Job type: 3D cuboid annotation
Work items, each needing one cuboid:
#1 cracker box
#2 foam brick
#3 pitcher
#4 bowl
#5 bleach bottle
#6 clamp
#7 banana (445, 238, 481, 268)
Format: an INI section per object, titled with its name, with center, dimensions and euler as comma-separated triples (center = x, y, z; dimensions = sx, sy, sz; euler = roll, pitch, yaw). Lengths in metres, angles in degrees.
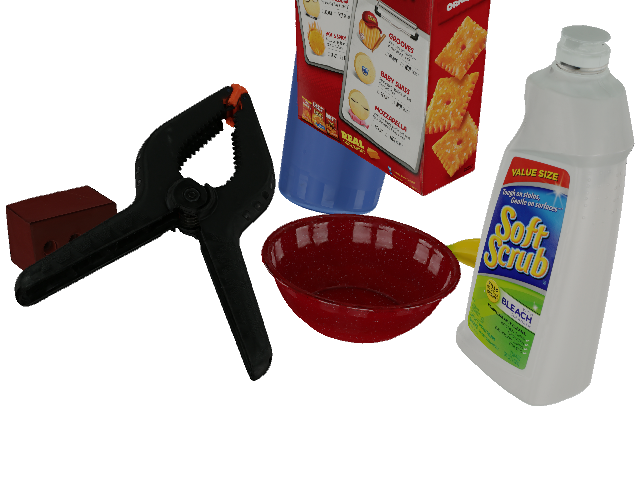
[cracker box]
center = 0.055, -0.167, 0.857
dimensions = 0.072, 0.214, 0.164
euler = -26, 44, -30
[foam brick]
center = -0.214, -0.007, 0.888
dimensions = 0.078, 0.053, 0.051
euler = -18, 31, -33
[pitcher]
center = 0.036, -0.150, 1.095
dimensions = 0.145, 0.243, 0.149
euler = 11, 17, -2
[bowl]
center = 0.031, 0.037, 0.873
dimensions = 0.162, 0.055, 0.162
euler = 4, 27, -2
[bleach bottle]
center = 0.147, -0.018, 0.693
dimensions = 0.068, 0.251, 0.103
euler = -16, 36, -26
[clamp]
center = -0.077, -0.013, 0.701
dimensions = 0.164, 0.209, 0.036
euler = 24, -31, 4
[banana]
center = 0.193, 0.042, 1.065
dimensions = 0.069, 0.037, 0.198
euler = -34, 37, -15
